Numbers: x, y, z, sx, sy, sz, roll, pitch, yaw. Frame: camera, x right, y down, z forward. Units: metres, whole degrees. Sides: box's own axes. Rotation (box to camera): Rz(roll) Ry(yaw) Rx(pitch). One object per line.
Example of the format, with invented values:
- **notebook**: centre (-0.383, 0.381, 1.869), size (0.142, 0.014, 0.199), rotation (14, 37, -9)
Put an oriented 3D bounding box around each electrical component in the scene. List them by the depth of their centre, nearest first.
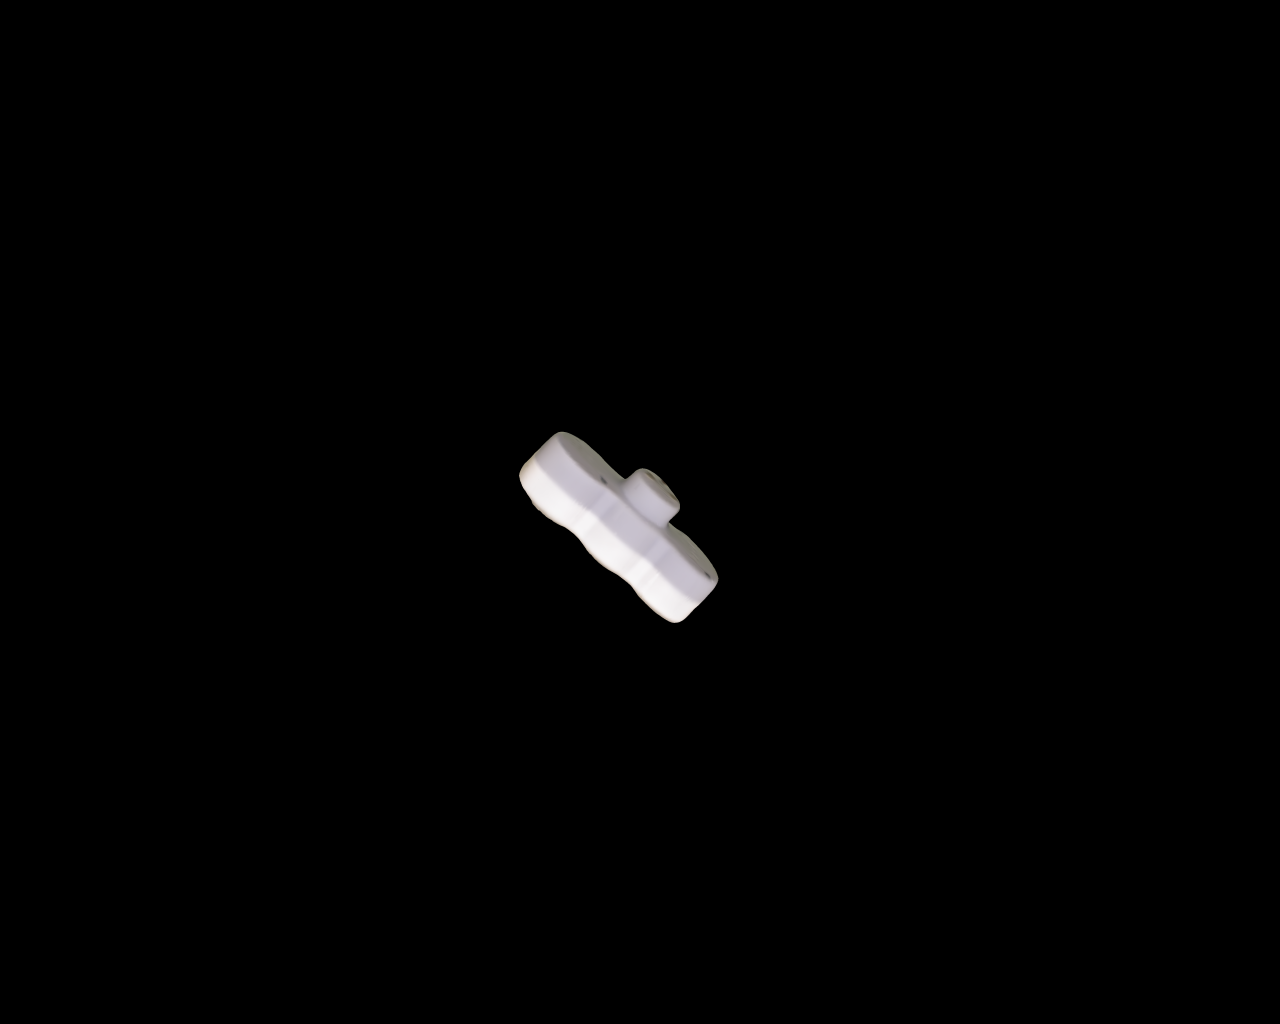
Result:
- **electrical component**: centre (0.001, -0.003, 0.650), size (0.138, 0.073, 0.052), rotation (43, 12, -11)
